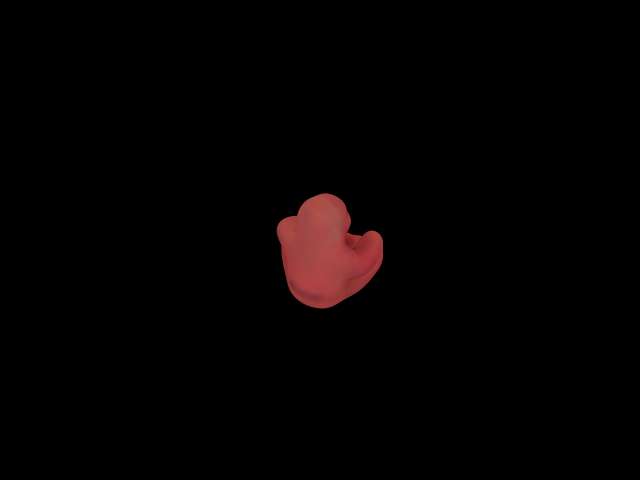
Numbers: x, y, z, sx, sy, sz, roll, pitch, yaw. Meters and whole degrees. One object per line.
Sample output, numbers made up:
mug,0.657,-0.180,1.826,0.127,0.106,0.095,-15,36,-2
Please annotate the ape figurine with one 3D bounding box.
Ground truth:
ape figurine,0.004,0.001,0.400,0.077,0.092,0.076,29,66,14
